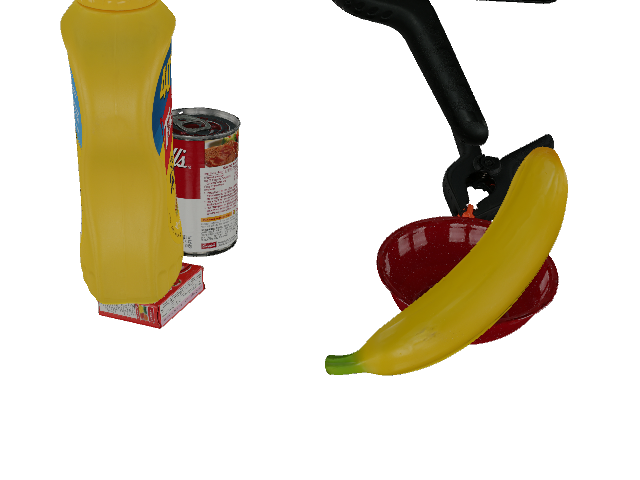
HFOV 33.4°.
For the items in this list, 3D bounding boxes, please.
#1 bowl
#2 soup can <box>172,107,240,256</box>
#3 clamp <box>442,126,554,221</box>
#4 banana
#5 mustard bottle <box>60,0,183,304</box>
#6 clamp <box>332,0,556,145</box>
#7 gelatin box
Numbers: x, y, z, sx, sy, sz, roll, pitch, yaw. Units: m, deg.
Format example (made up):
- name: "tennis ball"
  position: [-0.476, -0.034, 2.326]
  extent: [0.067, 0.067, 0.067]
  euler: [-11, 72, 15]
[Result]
- name: "bowl"
  position: [0.129, 0.044, 0.961]
  extent: [0.162, 0.055, 0.162]
  euler: [2, 35, -2]
- name: "soup can"
  position: [-0.098, -0.047, 0.846]
  extent: [0.068, 0.102, 0.068]
  euler: [2, 26, -1]
- name: "clamp"
  position: [0.171, -0.081, 1.159]
  extent: [0.120, 0.039, 0.171]
  euler: [23, 49, 19]
- name: "banana"
  position: [0.088, 0.013, 0.597]
  extent: [0.197, 0.037, 0.070]
  euler: [-42, 43, -20]
- name: "mustard bottle"
  position: [-0.104, -0.068, 0.565]
  extent: [0.058, 0.192, 0.096]
  euler: [0, 31, -4]
- name: "clamp"
  position: [0.065, -0.171, 0.759]
  extent: [0.210, 0.164, 0.036]
  euler: [27, -27, -9]
- name: "gelatin box"
  position: [-0.168, 0.049, 1.064]
  extent: [0.073, 0.030, 0.089]
  euler: [11, 30, 23]
